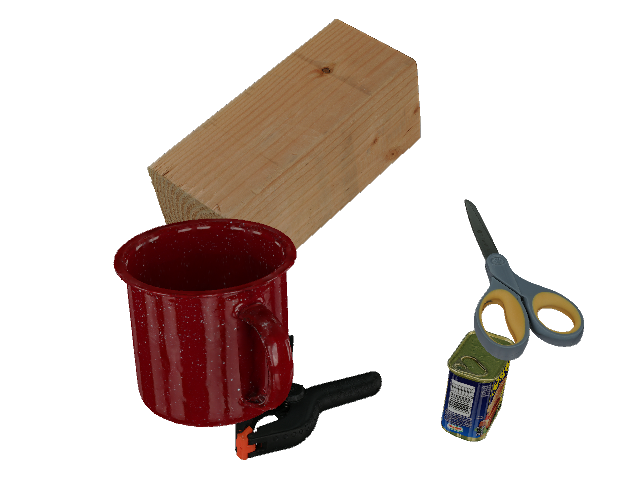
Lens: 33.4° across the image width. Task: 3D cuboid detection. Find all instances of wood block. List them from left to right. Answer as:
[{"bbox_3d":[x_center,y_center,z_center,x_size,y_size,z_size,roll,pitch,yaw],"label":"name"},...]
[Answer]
[{"bbox_3d":[-0.022,-0.070,0.835,0.091,0.090,0.205,34,63,29],"label":"wood block"}]

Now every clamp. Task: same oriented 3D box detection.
[{"bbox_3d":[-0.035,0.151,1.050,0.120,0.039,0.171,21,33,37],"label":"clamp"}]

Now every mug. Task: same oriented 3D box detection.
[{"bbox_3d":[-0.050,0.047,0.550,0.093,0.081,0.117,-19,29,-34],"label":"mug"}]

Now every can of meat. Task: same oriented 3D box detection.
[{"bbox_3d":[0.173,0.161,1.183,0.057,0.084,0.102,16,27,20],"label":"can of meat"}]

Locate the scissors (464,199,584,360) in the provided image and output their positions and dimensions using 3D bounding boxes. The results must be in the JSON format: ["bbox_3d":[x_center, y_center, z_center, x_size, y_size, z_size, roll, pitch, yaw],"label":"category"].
[{"bbox_3d":[0.169,0.028,0.902,0.096,0.016,0.201,5,39,4],"label":"scissors"}]
